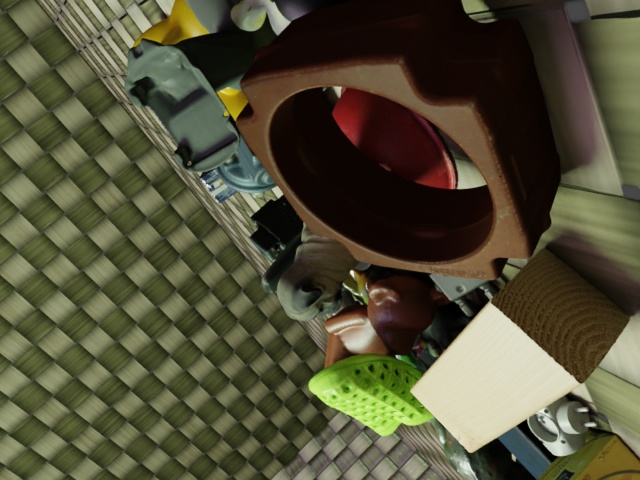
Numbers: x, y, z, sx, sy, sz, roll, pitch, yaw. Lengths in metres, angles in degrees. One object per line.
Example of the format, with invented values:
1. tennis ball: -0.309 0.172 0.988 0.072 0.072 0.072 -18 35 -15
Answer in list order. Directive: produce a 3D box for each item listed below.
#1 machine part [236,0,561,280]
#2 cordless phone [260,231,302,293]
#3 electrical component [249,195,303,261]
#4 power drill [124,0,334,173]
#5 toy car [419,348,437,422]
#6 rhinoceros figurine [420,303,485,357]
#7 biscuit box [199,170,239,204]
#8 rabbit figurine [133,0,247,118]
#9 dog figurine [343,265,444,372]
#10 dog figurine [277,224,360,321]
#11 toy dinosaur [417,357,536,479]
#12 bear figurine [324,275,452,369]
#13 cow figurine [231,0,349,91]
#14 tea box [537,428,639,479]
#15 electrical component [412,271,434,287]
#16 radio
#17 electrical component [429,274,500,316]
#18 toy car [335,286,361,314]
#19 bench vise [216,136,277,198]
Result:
1. machine part: 0.056 -0.067 0.390 0.202 0.087 0.200 5 143 41
2. cordless phone: -0.010 0.025 0.820 0.089 0.184 0.146 40 166 19
3. electrical component: -0.054 -0.025 0.937 0.115 0.134 0.058 34 163 42
4. power drill: -0.069 -0.148 0.510 0.086 0.207 0.231 -18 117 39
5. toy car: 0.198 0.253 1.015 0.162 0.109 0.103 53 -172 20
6. rhinoceros figurine: 0.199 0.126 0.693 0.190 0.073 0.112 30 149 60
7. biscuit box: -0.171 -0.136 1.010 0.059 0.063 0.203 55 -169 -21
8. rabbit figurine: -0.132 -0.219 0.622 0.122 0.162 0.173 55 156 34
9. dog figurine: 0.110 0.104 0.846 0.219 0.108 0.191 54 170 -9
10. dog figurine: -0.002 -0.004 0.683 0.173 0.190 0.121 34 161 55
11. toy dinosaur: 0.282 0.364 0.861 0.405 0.131 0.192 40 -167 -4
12. bear figurine: 0.084 0.122 0.677 0.196 0.120 0.132 142 131 -63
13. cow figurine: -0.033 -0.209 0.433 0.167 0.068 0.098 45 163 0
14. tea box: 0.314 0.321 0.641 0.098 0.169 0.068 46 168 4
15. electrical component: 0.141 0.032 0.653 0.078 0.045 0.102 14 161 15
16. radio: 0.312 0.277 0.752 0.229 0.073 0.131 46 167 4
17. electrical component: 0.152 0.037 0.583 0.094 0.021 0.063 50 126 -3
18. toy car: 0.048 0.119 0.944 0.089 0.053 0.202 7 135 57
19. bench vise: -0.120 -0.148 0.828 0.224 0.129 0.240 47 164 19
